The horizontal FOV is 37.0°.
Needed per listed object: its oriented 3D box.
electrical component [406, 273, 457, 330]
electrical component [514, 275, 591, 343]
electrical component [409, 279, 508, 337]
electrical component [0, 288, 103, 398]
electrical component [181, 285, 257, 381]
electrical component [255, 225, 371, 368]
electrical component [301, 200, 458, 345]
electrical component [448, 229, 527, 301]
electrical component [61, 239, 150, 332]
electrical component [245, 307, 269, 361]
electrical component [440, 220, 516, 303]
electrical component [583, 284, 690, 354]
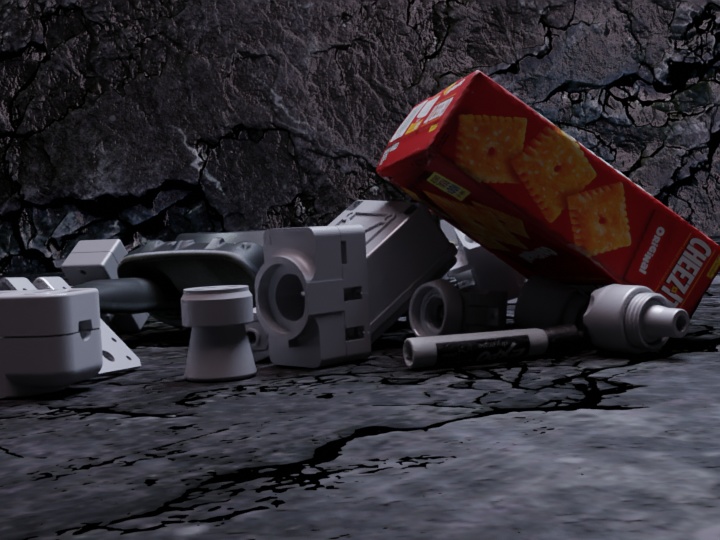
[{"bbox_3d":[0.060,0.019,0.850,0.048,0.062,0.048,-3,3,0],"label":"electrical component"},{"bbox_3d":[0.143,0.032,0.741,0.078,0.040,0.040,20,14,27],"label":"electrical component"},{"bbox_3d":[0.069,0.031,0.765,0.055,0.048,0.066,5,-2,-36],"label":"electrical component"},{"bbox_3d":[-0.205,0.043,0.645,0.095,0.059,0.054,-2,3,19],"label":"electrical component"},{"bbox_3d":[-0.088,0.038,0.666,0.045,0.055,0.045,-3,3,0],"label":"electrical component"},{"bbox_3d":[-0.031,0.016,0.707,0.050,0.089,0.056,0,4,44],"label":"electrical component"},{"bbox_3d":[0.000,0.000,0.815,0.109,0.056,0.109,-42,22,-19],"label":"electrical component"},{"bbox_3d":[0.111,-0.006,0.885,0.081,0.063,0.042,-18,24,2],"label":"electrical component"},{"bbox_3d":[-0.235,0.028,0.974,0.047,0.083,0.075,-2,41,24],"label":"electrical component"},{"bbox_3d":[-0.064,0.041,0.754,0.044,0.044,0.065,-2,7,18],"label":"electrical component"},{"bbox_3d":[0.162,-0.012,1.110,0.150,0.089,0.062,-2,3,10],"label":"electrical component"},{"bbox_3d":[0.174,0.031,0.669,0.043,0.043,0.062,-5,5,-36],"label":"electrical component"}]
